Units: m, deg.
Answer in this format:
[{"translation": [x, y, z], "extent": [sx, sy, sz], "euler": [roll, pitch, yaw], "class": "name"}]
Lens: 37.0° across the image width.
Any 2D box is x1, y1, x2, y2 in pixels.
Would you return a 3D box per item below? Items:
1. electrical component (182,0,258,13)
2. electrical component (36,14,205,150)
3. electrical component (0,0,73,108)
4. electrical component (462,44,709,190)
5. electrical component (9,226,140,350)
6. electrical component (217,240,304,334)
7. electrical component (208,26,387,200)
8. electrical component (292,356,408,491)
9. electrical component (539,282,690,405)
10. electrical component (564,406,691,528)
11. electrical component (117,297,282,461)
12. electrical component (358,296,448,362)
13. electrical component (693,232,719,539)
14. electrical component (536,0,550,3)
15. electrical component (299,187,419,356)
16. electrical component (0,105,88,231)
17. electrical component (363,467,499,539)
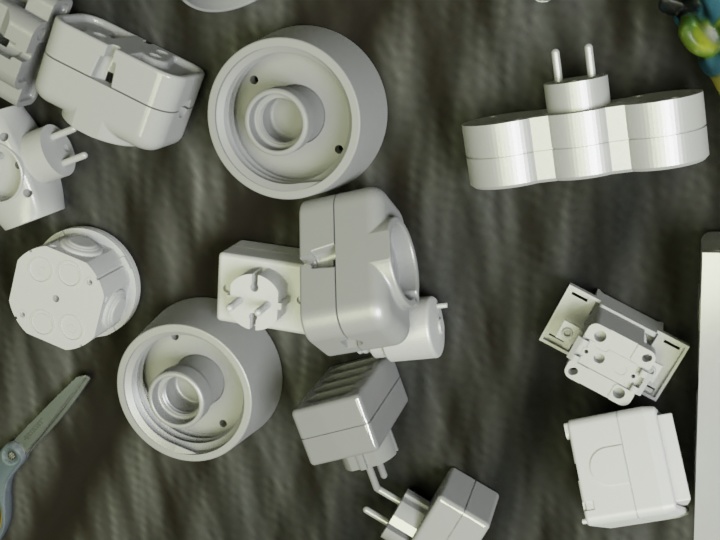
[{"translation": [-0.078, -0.203, 0.631], "extent": [0.099, 0.099, 0.064], "euler": [-42, 85, 22], "class": "electrical component"}, {"translation": [-0.157, -0.119, 0.698], "extent": [0.095, 0.054, 0.059], "euler": [27, 111, 7], "class": "electrical component"}, {"translation": [-0.232, -0.156, 0.708], "extent": [0.057, 0.058, 0.078], "euler": [30, 111, 3], "class": "electrical component"}, {"translation": [0.127, -0.093, 0.624], "extent": [0.138, 0.052, 0.073], "euler": [-6, 103, 17], "class": "electrical component"}, {"translation": [-0.199, 0.013, 0.748], "extent": [0.080, 0.051, 0.080], "euler": [4, 106, 15], "class": "electrical component"}, {"translation": [-0.062, 0.016, 0.695], "extent": [0.066, 0.077, 0.047], "euler": [9, 107, 14], "class": "electrical component"}, {"translation": [-0.042, -0.095, 0.668], "extent": [0.108, 0.060, 0.108], "euler": [4, 106, 15], "class": "electrical component"}, {"translation": [0.001, 0.105, 0.699], "extent": [0.047, 0.083, 0.075], "euler": [-16, 100, 20], "class": "electrical component"}, {"translation": [0.152, 0.048, 0.650], "extent": [0.081, 0.064, 0.042], "euler": [27, 112, 7], "class": "electrical component"}, {"translation": [0.168, 0.121, 0.653], "extent": [0.061, 0.096, 0.061], "euler": [-14, 71, 19], "class": "electrical component"}, {"translation": [-0.114, 0.079, 0.737], "extent": [0.108, 0.060, 0.108], "euler": [4, 106, 15], "class": "electrical component"}, {"translation": [0.019, 0.040, 0.698], "extent": [0.078, 0.040, 0.040], "euler": [-7, 103, 18], "class": "electrical component"}, {"translation": [0.252, 0.073, 0.629], "extent": [0.105, 0.060, 0.186], "euler": [1, 105, 16], "class": "electrical component"}, {"translation": [0.094, -0.190, 0.612], "extent": [0.081, 0.042, 0.063], "euler": [20, 111, 11], "class": "electrical component"}, {"translation": [0.000, 0.000, 0.667], "extent": [0.059, 0.053, 0.095], "euler": [-11, 64, 19], "class": "electrical component"}, {"translation": [-0.223, -0.075, 0.734], "extent": [0.079, 0.044, 0.077], "euler": [-17, 100, 20], "class": "electrical component"}, {"translation": [0.039, 0.173, 0.726], "extent": [0.076, 0.047, 0.083], "euler": [30, 111, 6], "class": "electrical component"}]
